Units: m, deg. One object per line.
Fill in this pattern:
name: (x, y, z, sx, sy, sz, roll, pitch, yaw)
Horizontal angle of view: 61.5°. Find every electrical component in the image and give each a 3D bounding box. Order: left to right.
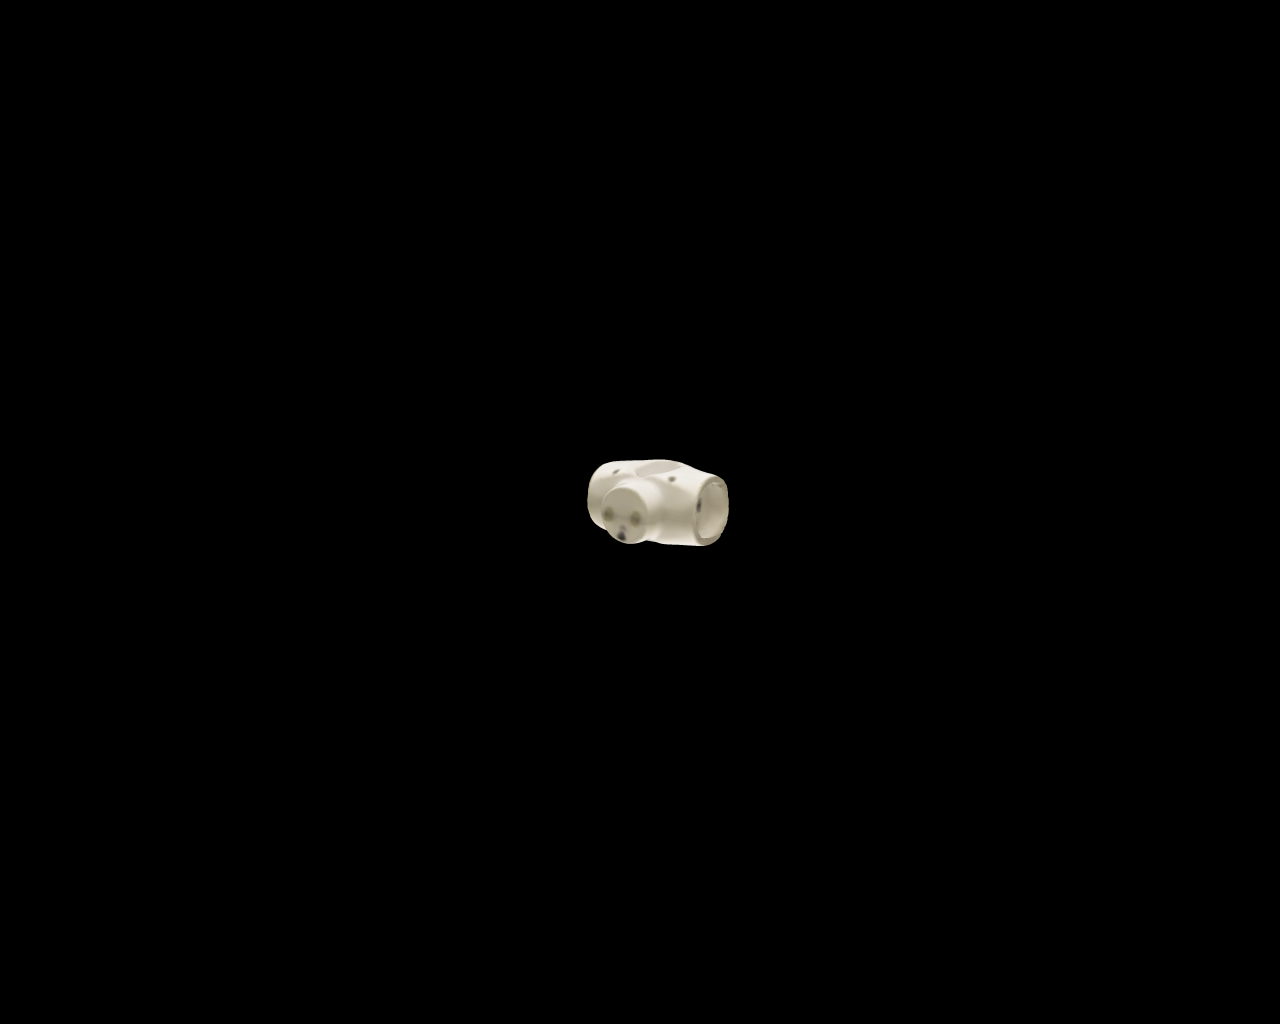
electrical component: (0.001, -0.003, 0.650, 0.077, 0.043, 0.079, 10, 18, 33)
